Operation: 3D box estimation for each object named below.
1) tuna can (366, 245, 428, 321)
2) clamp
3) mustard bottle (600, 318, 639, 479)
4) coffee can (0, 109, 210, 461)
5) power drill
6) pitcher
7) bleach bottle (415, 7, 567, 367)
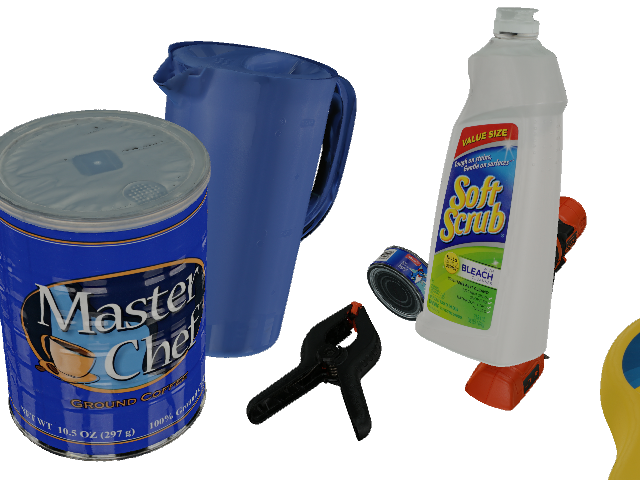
[{"bbox_3d":[0.094,0.050,1.211,0.033,0.086,0.086,-43,23,-27],"label":"tuna can"},{"bbox_3d":[0.019,0.125,1.020,0.120,0.039,0.171,16,46,24],"label":"clamp"},{"bbox_3d":[0.189,0.087,0.532,0.096,0.058,0.191,5,40,11],"label":"mustard bottle"},{"bbox_3d":[-0.106,0.021,0.522,0.103,0.140,0.103,3,33,-2],"label":"coffee can"},{"bbox_3d":[0.189,0.064,1.005,0.057,0.188,0.184,24,31,23],"label":"power drill"},{"bbox_3d":[-0.061,-0.035,0.869,0.149,0.243,0.145,11,19,3],"label":"pitcher"},{"bbox_3d":[0.126,-0.041,0.775,0.067,0.251,0.103,-12,21,-38],"label":"bleach bottle"}]
